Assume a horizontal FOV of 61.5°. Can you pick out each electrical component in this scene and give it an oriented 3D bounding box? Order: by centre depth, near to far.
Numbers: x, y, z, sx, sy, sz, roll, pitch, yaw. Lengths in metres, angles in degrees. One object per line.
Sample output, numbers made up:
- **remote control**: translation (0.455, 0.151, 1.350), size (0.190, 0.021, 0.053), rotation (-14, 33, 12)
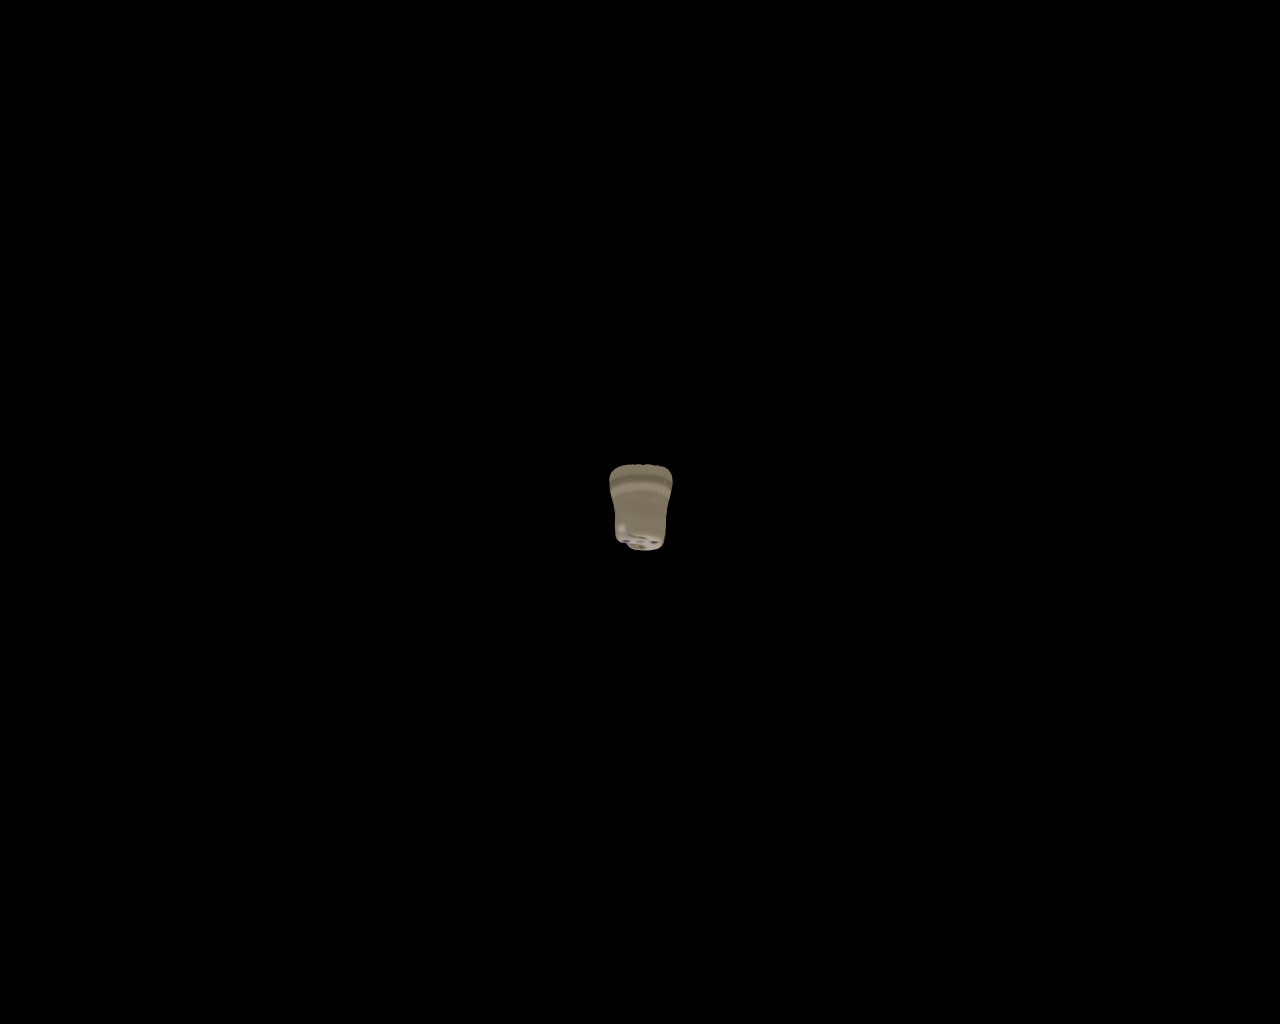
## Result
- **electrical component**: translation (0.001, -0.003, 0.650), size (0.040, 0.046, 0.040), rotation (0, -19, 0)
